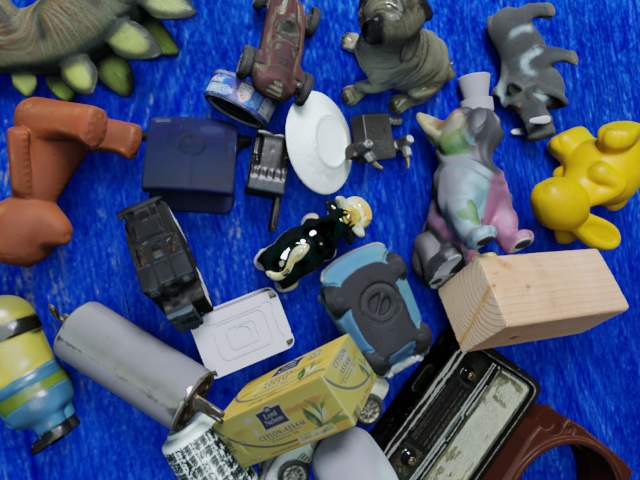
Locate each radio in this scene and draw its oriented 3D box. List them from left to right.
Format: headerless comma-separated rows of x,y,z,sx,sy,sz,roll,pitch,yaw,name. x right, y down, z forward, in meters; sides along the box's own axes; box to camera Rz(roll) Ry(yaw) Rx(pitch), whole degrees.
0.166,0.238,0.705,0.131,0.073,0.229,39,81,-7,radio

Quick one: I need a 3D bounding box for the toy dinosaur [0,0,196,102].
-0.255,-0.289,0.634,0.471,0.105,0.198,-42,104,0,toy dinosaur

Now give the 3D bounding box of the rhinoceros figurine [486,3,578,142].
0.290,-0.232,0.746,0.112,0.073,0.190,-19,91,-12,rhinoceros figurine

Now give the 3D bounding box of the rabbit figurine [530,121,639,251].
0.347,-0.064,0.730,0.173,0.122,0.162,-30,117,-29,rabbit figurine

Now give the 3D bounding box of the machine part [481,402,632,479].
0.301,0.340,0.714,0.201,0.087,0.201,39,81,-10,machine part

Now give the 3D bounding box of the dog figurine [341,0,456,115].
0.115,-0.235,0.654,0.172,0.190,0.121,-11,90,-13,dog figurine

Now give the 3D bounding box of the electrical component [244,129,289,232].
-0.068,-0.072,0.673,0.048,0.075,0.119,11,90,-10,electrical component

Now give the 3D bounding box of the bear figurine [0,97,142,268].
-0.294,-0.052,0.592,0.132,0.120,0.195,11,88,9,bear figurine

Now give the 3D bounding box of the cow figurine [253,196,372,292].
-0.002,-0.004,0.671,0.167,0.098,0.068,-37,89,-9,cow figurine

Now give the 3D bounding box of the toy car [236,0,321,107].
-0.045,-0.246,0.653,0.089,0.053,0.202,20,53,-18,toy car

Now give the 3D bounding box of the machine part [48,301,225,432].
-0.212,0.142,0.613,0.243,0.079,0.079,27,83,10,machine part

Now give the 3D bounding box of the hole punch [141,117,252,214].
-0.155,-0.095,0.651,0.142,0.092,0.115,2,84,-7,hole punch

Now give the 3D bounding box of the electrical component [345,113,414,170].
0.079,-0.128,0.702,0.102,0.045,0.078,-6,94,-39,electrical component

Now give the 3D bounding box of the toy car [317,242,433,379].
0.066,0.086,0.676,0.109,0.103,0.161,-30,94,-9,toy car

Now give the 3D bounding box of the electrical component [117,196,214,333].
-0.169,0.034,0.607,0.058,0.114,0.134,-24,65,-8,electrical component

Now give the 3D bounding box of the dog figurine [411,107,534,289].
0.176,-0.065,0.707,0.108,0.191,0.219,4,57,-28,dog figurine

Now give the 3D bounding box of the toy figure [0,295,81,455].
-0.337,0.147,0.611,0.089,0.082,0.180,-36,90,-21,toy figure

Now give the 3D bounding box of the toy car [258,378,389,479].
0.002,0.235,0.674,0.202,0.073,0.056,-38,99,-10,toy car

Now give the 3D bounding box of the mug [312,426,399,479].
0.038,0.278,0.594,0.080,0.107,0.109,39,83,-21,mug

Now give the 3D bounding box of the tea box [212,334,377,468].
-0.029,0.186,0.619,0.170,0.098,0.068,-32,95,25,tea box
